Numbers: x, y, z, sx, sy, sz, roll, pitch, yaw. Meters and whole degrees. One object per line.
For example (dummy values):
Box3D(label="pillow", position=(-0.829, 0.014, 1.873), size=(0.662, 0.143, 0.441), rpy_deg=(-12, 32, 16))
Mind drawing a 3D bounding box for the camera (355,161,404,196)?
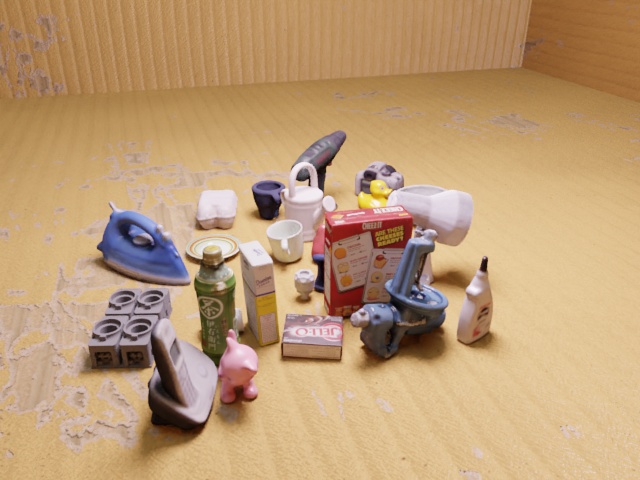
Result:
Box3D(label="camera", position=(0.193, -0.184, 1.711), size=(0.142, 0.101, 0.137), rpy_deg=(15, 31, 27))

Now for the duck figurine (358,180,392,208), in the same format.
Box3D(label="duck figurine", position=(0.158, -0.128, 1.618), size=(0.104, 0.086, 0.078), rpy_deg=(11, 29, 20))

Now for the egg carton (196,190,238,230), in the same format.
Box3D(label="egg carton", position=(-0.277, -0.086, 1.547), size=(0.107, 0.069, 0.150), rpy_deg=(-2, 27, -5))

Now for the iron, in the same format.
Box3D(label="iron", position=(-0.391, 0.003, 1.294), size=(0.257, 0.141, 0.119), rpy_deg=(17, 32, 29))

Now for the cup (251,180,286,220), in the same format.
Box3D(label="cup", position=(-0.133, -0.100, 1.549), size=(0.092, 0.095, 0.117), rpy_deg=(-12, 30, -22))

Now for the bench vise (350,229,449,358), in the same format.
Box3D(label="bench vise", position=(0.156, 0.098, 1.031), size=(0.121, 0.220, 0.208), rpy_deg=(21, 34, 34))

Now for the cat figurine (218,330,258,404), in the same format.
Box3D(label="cat figurine", position=(-0.136, 0.200, 0.942), size=(0.067, 0.118, 0.127), rpy_deg=(-7, 28, -13))

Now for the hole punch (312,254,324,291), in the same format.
Box3D(label="hole punch", position=(0.042, 0.058, 1.249), size=(0.108, 0.091, 0.101), rpy_deg=(10, 29, 18))

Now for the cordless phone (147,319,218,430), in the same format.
Box3D(label="cordless phone", position=(-0.218, 0.186, 0.894), size=(0.094, 0.185, 0.147), rpy_deg=(0, 27, -1))

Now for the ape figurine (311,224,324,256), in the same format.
Box3D(label="ape figurine", position=(0.012, 0.005, 1.351), size=(0.076, 0.092, 0.077), rpy_deg=(-19, 33, -33))

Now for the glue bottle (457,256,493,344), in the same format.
Box3D(label="glue bottle", position=(0.295, 0.107, 1.067), size=(0.078, 0.173, 0.037), rpy_deg=(-23, 35, -38))

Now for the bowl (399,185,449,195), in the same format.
Box3D(label="bowl", position=(0.283, -0.087, 1.552), size=(0.167, 0.075, 0.167), rpy_deg=(0, 27, 0))

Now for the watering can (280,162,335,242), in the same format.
Box3D(label="watering can", position=(-0.034, -0.100, 1.442), size=(0.172, 0.194, 0.101), rpy_deg=(11, 29, 20))

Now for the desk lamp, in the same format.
Box3D(label="desk lamp", position=(0.218, -0.008, 1.246), size=(0.203, 0.214, 0.118), rpy_deg=(-2, 27, -5))

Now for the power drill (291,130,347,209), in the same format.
Box3D(label="power drill", position=(0.003, -0.179, 1.581), size=(0.075, 0.208, 0.230), rpy_deg=(16, 31, 28))
